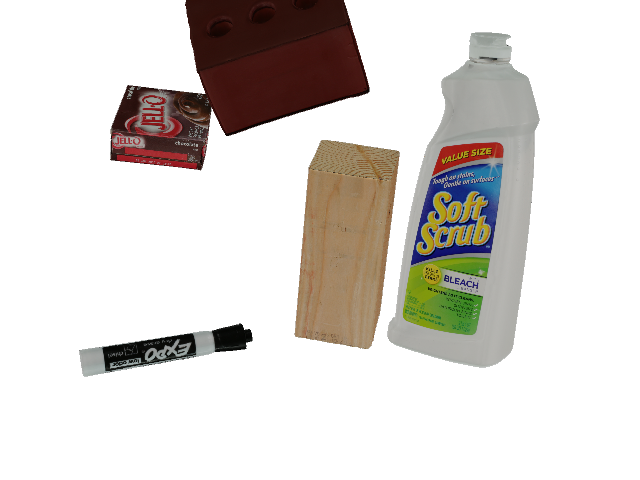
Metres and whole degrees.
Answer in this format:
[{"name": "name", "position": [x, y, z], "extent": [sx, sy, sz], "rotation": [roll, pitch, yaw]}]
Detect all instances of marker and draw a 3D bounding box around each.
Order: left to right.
[{"name": "marker", "position": [-0.107, 0.076, 0.751], "extent": [0.121, 0.020, 0.020], "rotation": [-8, 2, -14]}]

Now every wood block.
[{"name": "wood block", "position": [0.029, 0.005, 1.185], "extent": [0.090, 0.206, 0.090], "rotation": [9, 26, 7]}]

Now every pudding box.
[{"name": "pudding box", "position": [-0.155, -0.112, 1.053], "extent": [0.090, 0.039, 0.113], "rotation": [7, 28, -5]}]

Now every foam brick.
[{"name": "foam brick", "position": [-0.021, -0.096, 0.529], "extent": [0.078, 0.053, 0.051], "rotation": [-17, -34, 6]}]

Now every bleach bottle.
[{"name": "bleach bottle", "position": [0.112, -0.034, 0.825], "extent": [0.103, 0.251, 0.067], "rotation": [13, 20, 30]}]
